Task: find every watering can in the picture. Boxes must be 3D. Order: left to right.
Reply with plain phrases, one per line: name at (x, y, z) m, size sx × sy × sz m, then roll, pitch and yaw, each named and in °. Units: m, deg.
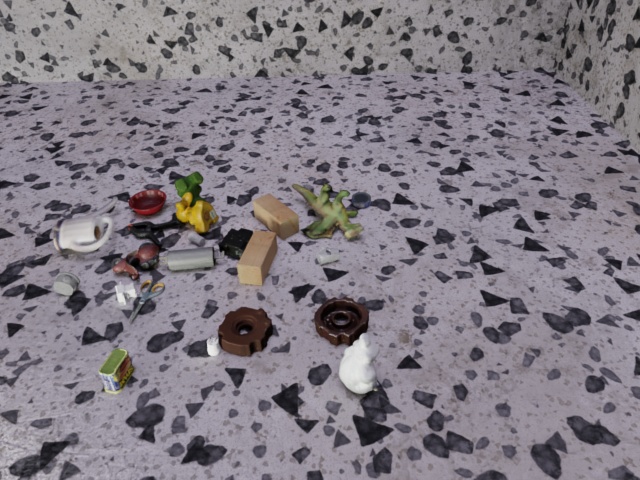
watering can at (-0.946, -0.060, 2.096) m, size 0.224 × 0.101 × 0.356 m, roll -6°, pitch 38°, yaw -5°

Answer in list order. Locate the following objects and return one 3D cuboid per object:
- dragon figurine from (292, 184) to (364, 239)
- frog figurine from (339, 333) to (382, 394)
dragon figurine at (0.006, -0.107, 2.135) m, size 0.412 × 0.119 × 0.248 m, roll 17°, pitch 49°, yaw 24°
frog figurine at (0.116, 0.355, 1.479) m, size 0.123 × 0.156 × 0.140 m, roll -11°, pitch 38°, yaw -11°
